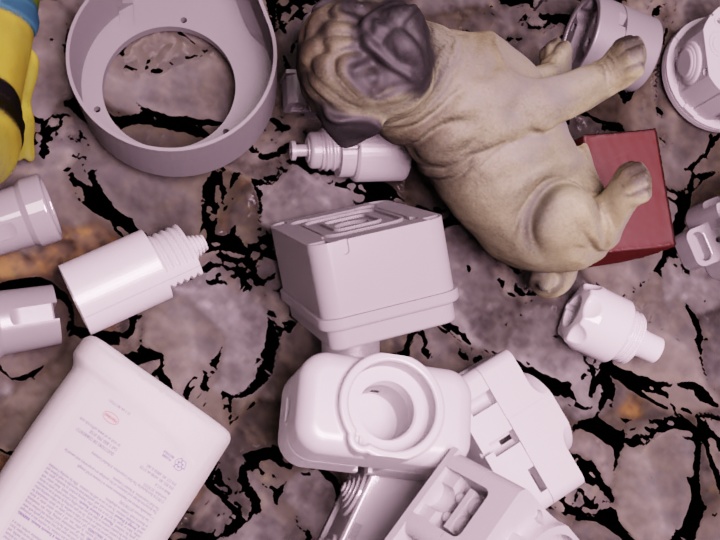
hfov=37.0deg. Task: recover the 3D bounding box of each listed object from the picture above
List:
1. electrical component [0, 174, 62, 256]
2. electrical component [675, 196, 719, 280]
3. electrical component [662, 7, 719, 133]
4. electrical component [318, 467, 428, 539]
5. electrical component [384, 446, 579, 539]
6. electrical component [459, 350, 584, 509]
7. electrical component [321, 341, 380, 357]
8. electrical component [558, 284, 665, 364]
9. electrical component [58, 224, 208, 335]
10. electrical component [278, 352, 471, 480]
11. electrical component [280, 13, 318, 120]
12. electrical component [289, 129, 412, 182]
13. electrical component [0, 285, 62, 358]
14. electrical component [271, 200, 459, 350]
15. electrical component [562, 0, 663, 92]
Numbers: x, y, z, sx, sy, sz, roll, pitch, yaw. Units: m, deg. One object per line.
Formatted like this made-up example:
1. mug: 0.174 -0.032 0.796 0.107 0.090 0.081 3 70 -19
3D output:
1. electrical component: -0.197 -0.028 0.607 0.046 0.040 0.040 -20 86 -10
2. electrical component: 0.253 -0.028 0.698 0.078 0.057 0.058 -21 86 -15
3. electrical component: 0.248 -0.136 0.717 0.080 0.051 0.080 2 80 -12
4. electrical component: 0.024 0.165 0.619 0.100 0.048 0.099 28 75 -6
5. electrical component: 0.082 0.194 0.571 0.105 0.060 0.186 -51 129 -15
6. electrical component: 0.087 0.098 0.640 0.056 0.050 0.089 -28 85 -20
7. electrical component: -0.006 0.070 0.633 0.044 0.044 0.065 3 75 -12
8. electrical component: 0.160 0.038 0.673 0.062 0.043 0.043 25 76 -9
9. electrical component: -0.125 0.000 0.615 0.081 0.043 0.043 -26 87 -16
10. electrical component: 0.009 0.079 0.578 0.095 0.059 0.053 9 69 -13
11. electrical component: -0.008 -0.126 0.656 0.078 0.058 0.057 -1 84 -13
12. electrical component: -0.004 -0.074 0.656 0.078 0.040 0.040 -3 81 -13
13. electrical component: -0.193 0.028 0.599 0.046 0.040 0.040 -9 83 -20
14. electrical component: 0.000 0.000 0.605 0.078 0.113 0.057 -13 102 -14
15. electrical component: 0.164 -0.146 0.699 0.047 0.055 0.055 14 78 -14
